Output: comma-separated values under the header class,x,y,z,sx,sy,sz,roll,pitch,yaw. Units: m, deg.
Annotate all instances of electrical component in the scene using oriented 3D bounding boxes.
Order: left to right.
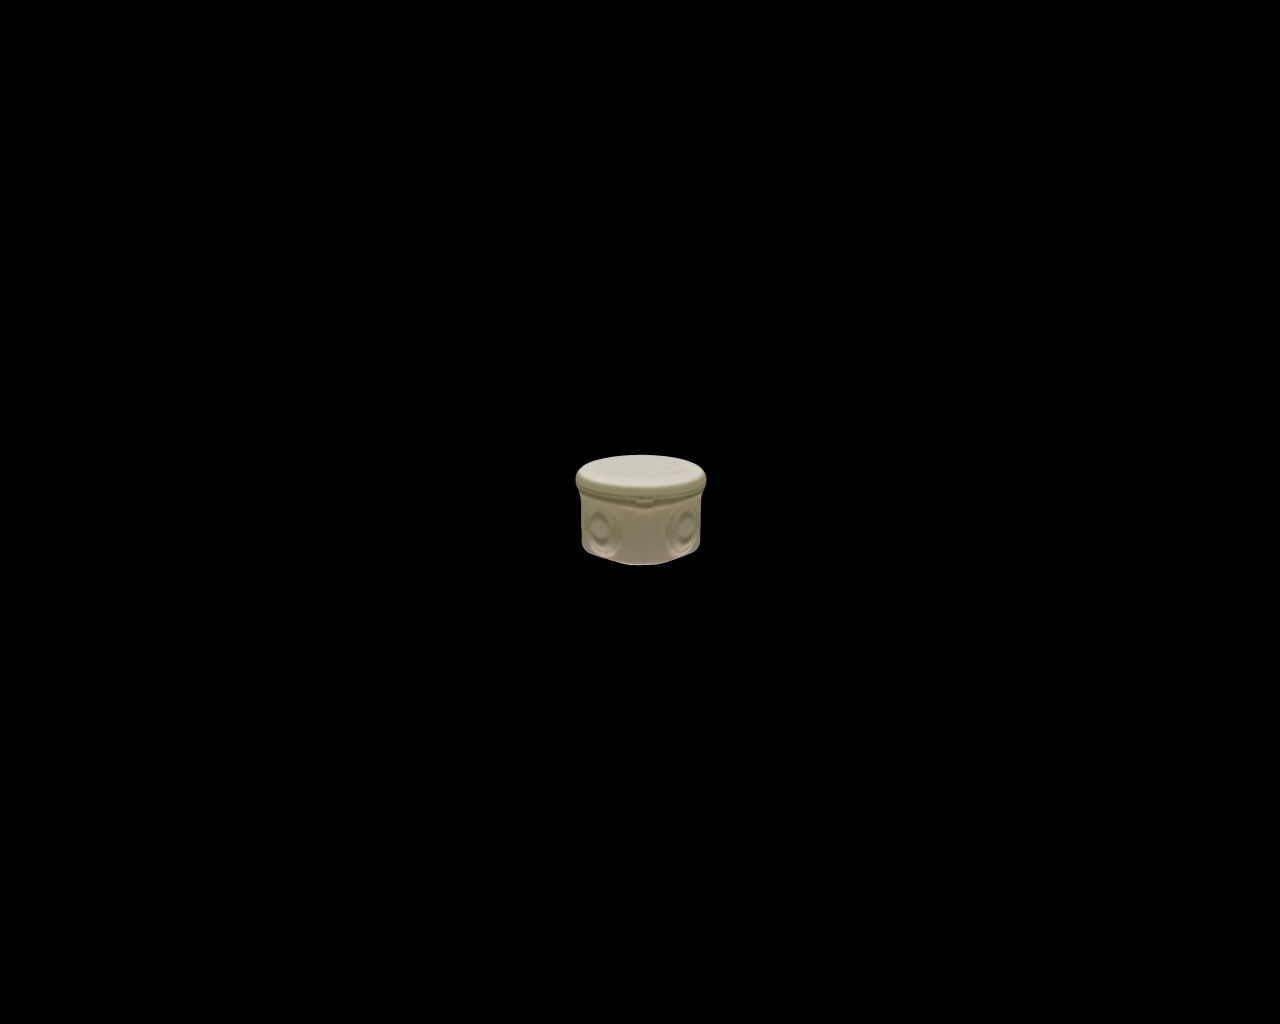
class,x,y,z,sx,sy,sz,roll,pitch,yaw
electrical component,0.001,-0.003,0.650,0.080,0.051,0.080,0,17,0
